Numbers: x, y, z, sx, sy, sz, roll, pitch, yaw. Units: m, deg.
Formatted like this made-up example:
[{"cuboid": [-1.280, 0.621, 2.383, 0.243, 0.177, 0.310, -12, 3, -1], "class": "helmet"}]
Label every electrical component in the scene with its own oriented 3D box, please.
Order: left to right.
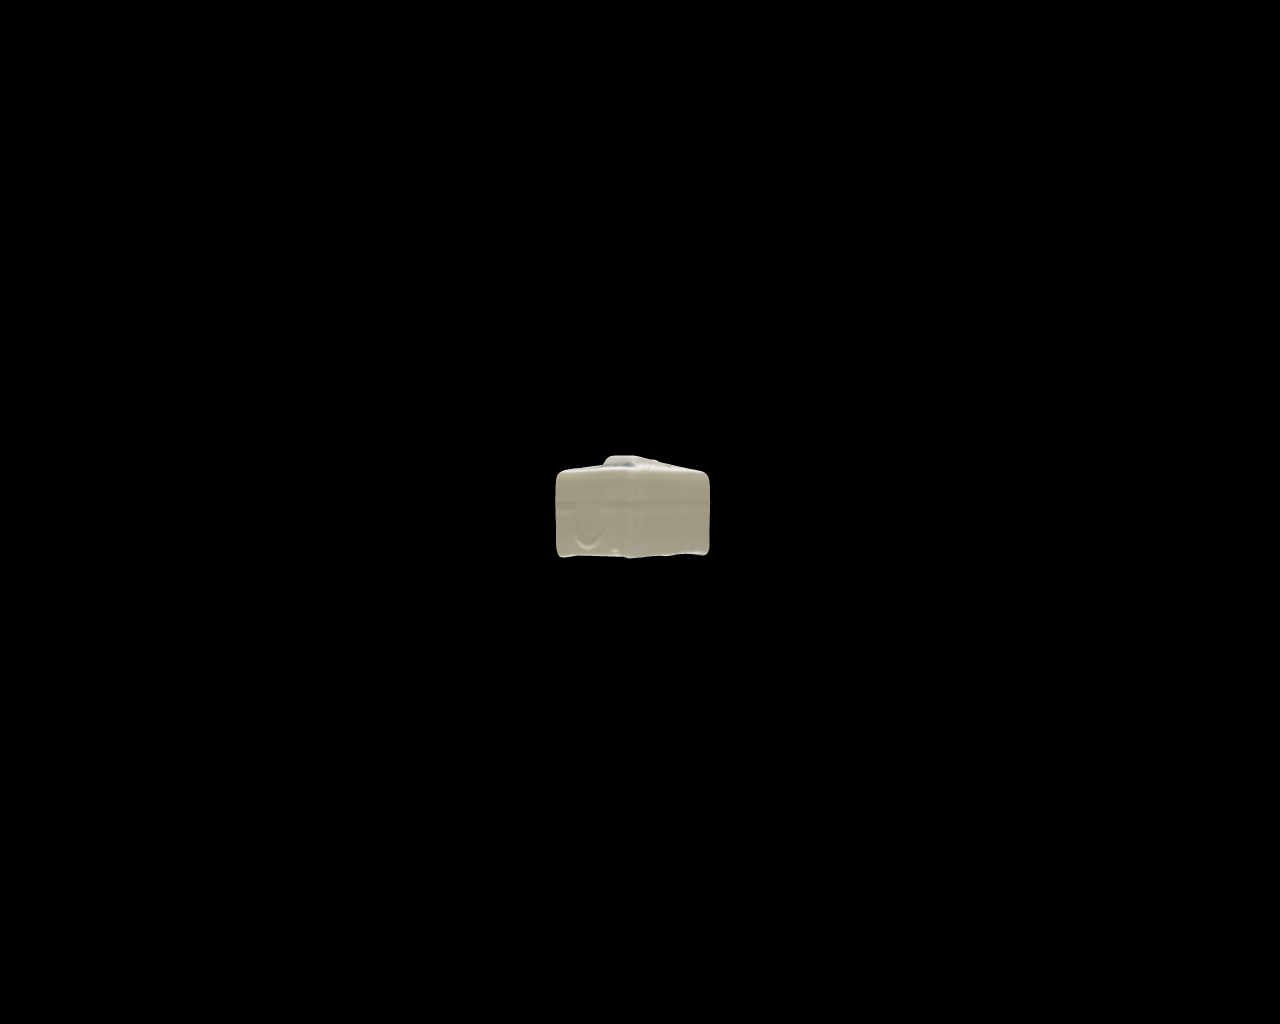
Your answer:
[{"cuboid": [0.001, -0.003, 0.650, 0.062, 0.061, 0.096, 0, 0, 39], "class": "electrical component"}]
